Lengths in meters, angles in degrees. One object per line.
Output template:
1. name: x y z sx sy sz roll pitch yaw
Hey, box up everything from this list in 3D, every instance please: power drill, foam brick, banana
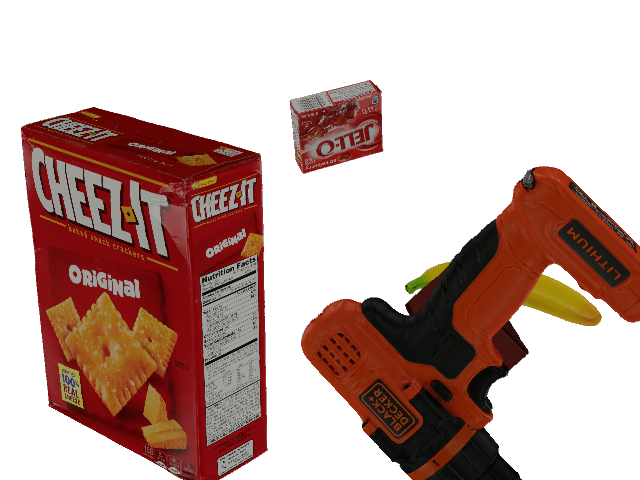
1. power drill: 0.107 0.066 0.604 0.188 0.184 0.057 -45 -2 16
2. foam brick: 0.113 0.068 0.825 0.078 0.051 0.053 43 11 -25
3. banana: 0.190 0.053 1.106 0.198 0.037 0.069 8 40 12

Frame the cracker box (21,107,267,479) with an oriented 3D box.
1. cracker box: -0.117 0.035 0.705 0.164 0.214 0.071 18 29 37

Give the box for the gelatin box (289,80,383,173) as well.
1. gelatin box: 0.017 -0.112 1.056 0.089 0.073 0.030 -15 43 -12
